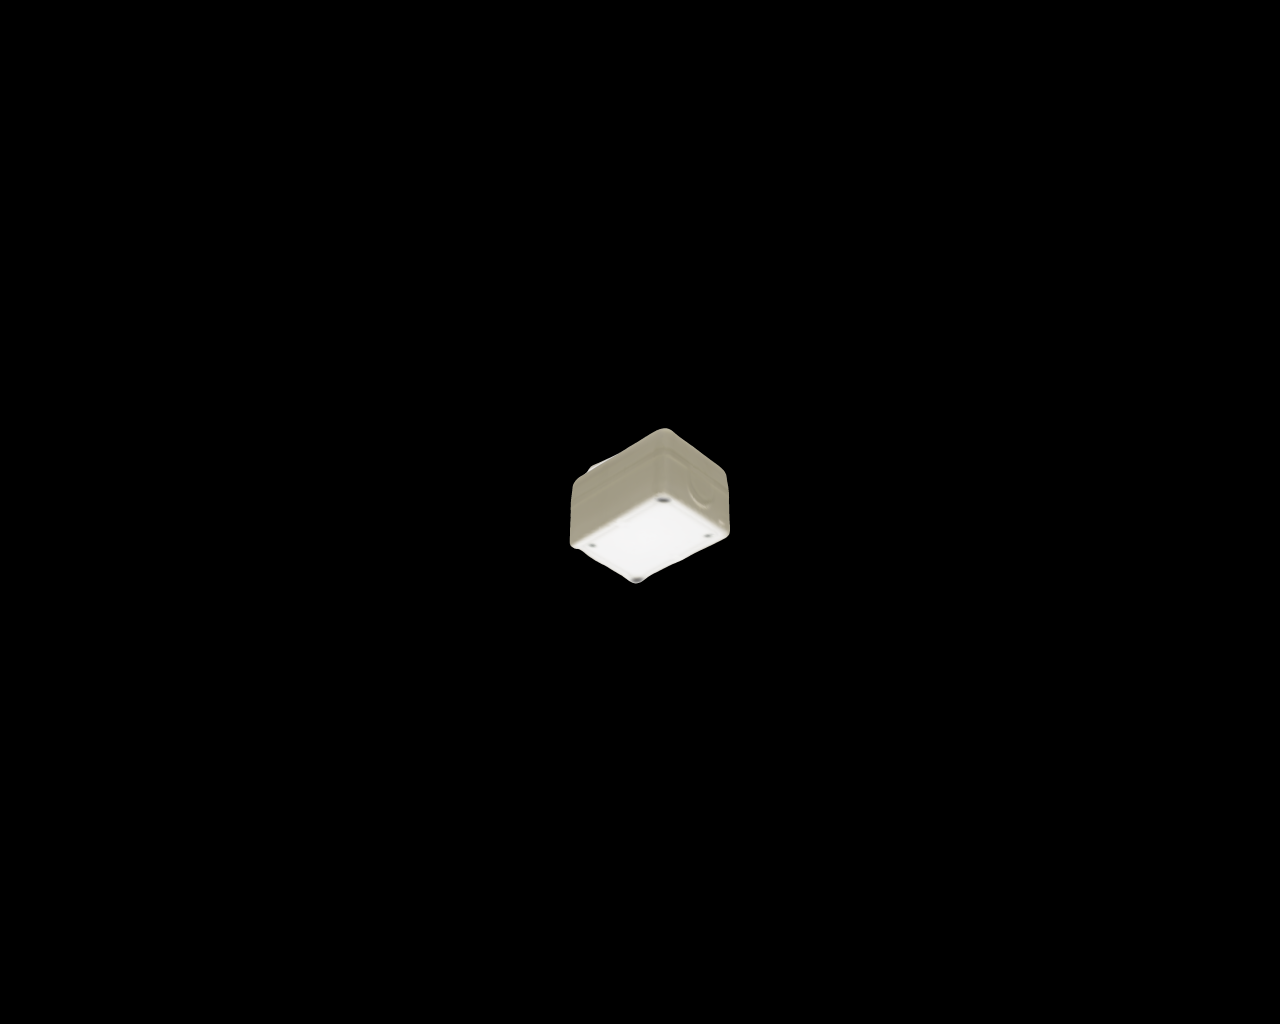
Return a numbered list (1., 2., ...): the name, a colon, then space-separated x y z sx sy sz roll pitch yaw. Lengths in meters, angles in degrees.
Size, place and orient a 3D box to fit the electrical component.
1. electrical component: 0.001 -0.003 0.650 0.096 0.061 0.061 -29 -46 33
